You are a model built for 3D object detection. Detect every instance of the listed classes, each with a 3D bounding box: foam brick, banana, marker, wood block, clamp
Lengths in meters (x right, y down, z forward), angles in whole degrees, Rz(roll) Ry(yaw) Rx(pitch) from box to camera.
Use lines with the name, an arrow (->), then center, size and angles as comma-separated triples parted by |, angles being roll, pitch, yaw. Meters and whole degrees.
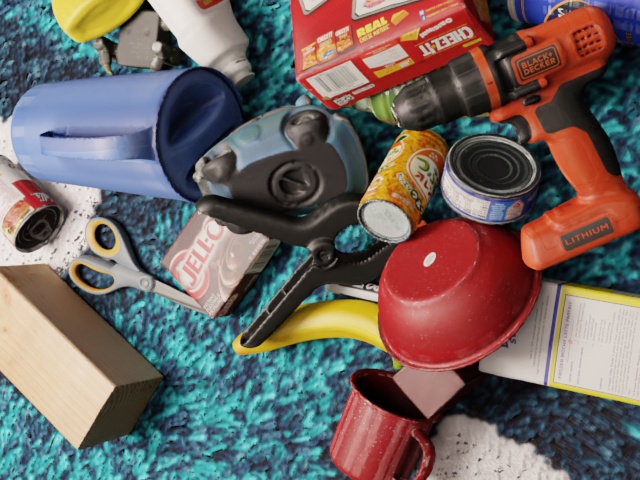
foam brick -> 0.112, 0.122, 0.975 | 0.051, 0.078, 0.053 | 49, 112, 16
banana -> 0.004, 0.087, 1.040 | 0.198, 0.069, 0.037 | -1, 125, 35
marker -> 0.062, 0.054, 1.031 | 0.121, 0.020, 0.020 | 12, 97, 26
wood block -> -0.286, 0.124, 1.176 | 0.206, 0.090, 0.090 | 39, 108, 21
clamp -> -0.007, 0.001, 1.002 | 0.210, 0.036, 0.164 | -22, 117, 3

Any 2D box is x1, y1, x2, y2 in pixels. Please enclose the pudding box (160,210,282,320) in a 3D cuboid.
pudding box -> -0.102, 0.011, 1.104 | 0.090, 0.039, 0.114 | 44, 110, 20

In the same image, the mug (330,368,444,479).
mug -> 0.065, 0.184, 0.991 | 0.117, 0.093, 0.081 | 39, 115, 46

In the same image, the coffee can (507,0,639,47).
coffee can -> 0.239, -0.217, 0.883 | 0.140, 0.102, 0.103 | 19, 100, 25

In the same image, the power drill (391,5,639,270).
power drill -> 0.170, -0.074, 0.863 | 0.184, 0.057, 0.187 | -22, 107, 7

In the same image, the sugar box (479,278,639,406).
sugar box -> 0.232, 0.086, 0.930 | 0.176, 0.048, 0.093 | 11, 96, 31

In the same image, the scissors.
scissors -> -0.192, 0.027, 1.166 | 0.202, 0.016, 0.096 | 5, 94, 27

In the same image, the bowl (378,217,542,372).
bowl -> 0.109, 0.034, 0.937 | 0.162, 0.055, 0.162 | -23, 40, 21

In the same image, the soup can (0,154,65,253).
soup can -> -0.350, -0.042, 1.217 | 0.102, 0.068, 0.068 | 41, 109, 21

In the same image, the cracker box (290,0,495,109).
cracker box -> 0.057, -0.241, 0.955 | 0.164, 0.072, 0.213 | -20, 57, 26

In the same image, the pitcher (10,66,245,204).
pitcher -> -0.209, -0.108, 1.088 | 0.243, 0.149, 0.145 | 5, 61, 36

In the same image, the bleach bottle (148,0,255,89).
bleach bottle -> -0.141, -0.265, 1.094 | 0.068, 0.102, 0.251 | -38, 82, 31

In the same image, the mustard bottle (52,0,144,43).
mustard bottle -> -0.263, -0.308, 1.154 | 0.096, 0.058, 0.192 | -34, 61, 8

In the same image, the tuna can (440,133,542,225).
tuna can -> 0.151, -0.055, 0.942 | 0.086, 0.086, 0.034 | 33, 142, 23
